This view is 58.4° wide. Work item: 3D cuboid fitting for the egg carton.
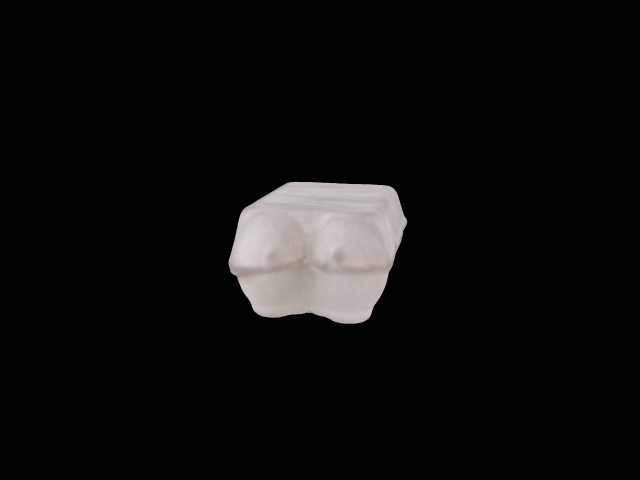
[{"bbox_3d":[0.004,0.001,0.400,0.107,0.069,0.150,3,16,11],"label":"egg carton"}]
